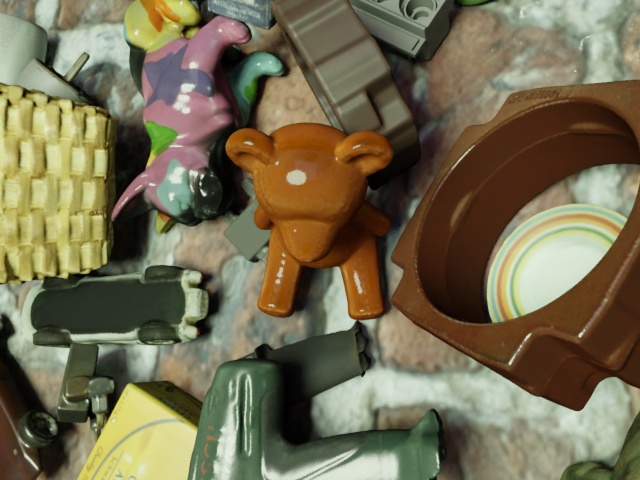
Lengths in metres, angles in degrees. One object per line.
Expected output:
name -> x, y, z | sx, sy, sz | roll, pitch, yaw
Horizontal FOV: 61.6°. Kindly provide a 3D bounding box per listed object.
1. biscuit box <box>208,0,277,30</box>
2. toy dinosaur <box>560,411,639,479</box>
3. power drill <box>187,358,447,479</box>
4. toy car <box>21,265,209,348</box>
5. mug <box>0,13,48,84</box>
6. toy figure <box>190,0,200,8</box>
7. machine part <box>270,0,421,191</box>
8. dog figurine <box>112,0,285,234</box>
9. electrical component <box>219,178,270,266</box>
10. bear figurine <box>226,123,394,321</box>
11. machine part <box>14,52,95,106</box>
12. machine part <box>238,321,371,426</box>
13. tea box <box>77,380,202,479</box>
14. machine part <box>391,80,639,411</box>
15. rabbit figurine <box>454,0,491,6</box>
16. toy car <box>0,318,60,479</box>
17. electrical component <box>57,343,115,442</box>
biscuit box -> -0.030, -0.276, 0.502 | 0.063, 0.059, 0.203 | 21, 52, 9
toy dinosaur -> 0.230, 0.158, 0.320 | 0.105, 0.198, 0.471 | 10, 48, 6
power drill -> -0.005, 0.203, 0.393 | 0.207, 0.086, 0.232 | -7, 74, 21
toy car -> -0.204, 0.068, 0.533 | 0.202, 0.056, 0.073 | -5, 71, 13
mug -> -0.366, -0.196, 0.610 | 0.081, 0.109, 0.107 | 4, 93, 11
toy figure -> -0.190, -0.302, 0.607 | 0.155, 0.058, 0.064 | 17, 122, 16
machine part -> 0.025, -0.128, 0.452 | 0.056, 0.179, 0.179 | -29, 73, 6
dog figurine -> -0.145, -0.117, 0.529 | 0.192, 0.108, 0.219 | 28, 89, 18
electrical component -> -0.058, -0.014, 0.526 | 0.063, 0.021, 0.094 | -45, 71, 2
bear figurine -> -0.001, -0.005, 0.410 | 0.120, 0.196, 0.132 | 2, 82, 3
machine part -> -0.331, -0.110, 0.593 | 0.079, 0.079, 0.243 | 38, 92, 19
machine part -> -0.019, 0.119, 0.481 | 0.139, 0.039, 0.084 | -27, 65, 11
tea box -> -0.159, 0.224, 0.480 | 0.098, 0.068, 0.169 | 24, 85, 19
machine part -> 0.157, -0.003, 0.378 | 0.087, 0.202, 0.201 | 32, 87, -24
rabbit figurine -> 0.173, -0.297, 0.477 | 0.170, 0.121, 0.159 | 31, 91, 4
toy car -> -0.330, 0.163, 0.548 | 0.089, 0.053, 0.202 | -48, 67, 6
electrical component -> -0.216, 0.141, 0.499 | 0.045, 0.102, 0.078 | 11, 51, -18
